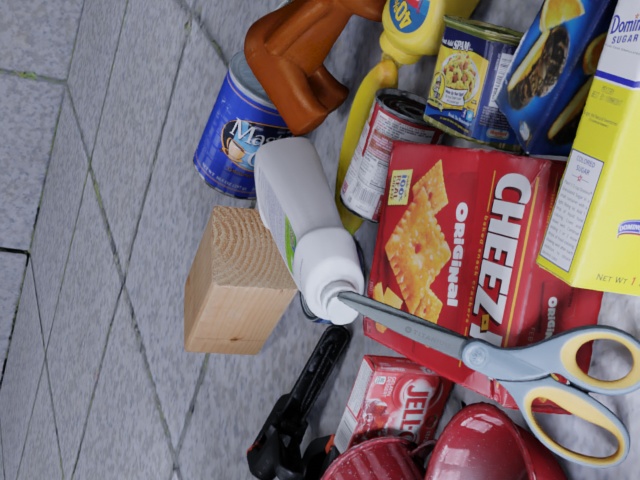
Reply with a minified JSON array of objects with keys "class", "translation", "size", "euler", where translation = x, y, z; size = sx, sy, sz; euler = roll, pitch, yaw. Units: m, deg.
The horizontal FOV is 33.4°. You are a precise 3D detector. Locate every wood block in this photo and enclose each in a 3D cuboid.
[{"class":"wood block","translation":[-0.090,0.050,1.159],"size":[0.206,0.090,0.090],"euler":[122,150,-61]}]

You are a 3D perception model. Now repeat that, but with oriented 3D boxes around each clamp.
[{"class":"clamp","translation":[-0.010,0.256,1.019],"size":[0.172,0.039,0.120],"euler":[120,148,-41]},{"class":"clamp","translation":[-0.029,0.178,1.068],"size":[0.164,0.036,0.210],"euler":[-67,7,-25]}]

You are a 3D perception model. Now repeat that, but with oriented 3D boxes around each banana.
[{"class":"banana","translation":[0.043,-0.083,0.992],"size":[0.070,0.037,0.198],"euler":[-113,29,-57]}]

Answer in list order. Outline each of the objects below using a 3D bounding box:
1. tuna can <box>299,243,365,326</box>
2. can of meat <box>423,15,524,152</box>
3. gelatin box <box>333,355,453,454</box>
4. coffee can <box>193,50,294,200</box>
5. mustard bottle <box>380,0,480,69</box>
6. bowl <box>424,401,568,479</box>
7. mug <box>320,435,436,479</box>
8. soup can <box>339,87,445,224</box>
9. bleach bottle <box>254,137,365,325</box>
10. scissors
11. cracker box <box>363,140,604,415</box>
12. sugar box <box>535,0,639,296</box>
[{"class":"tuna can","translation":[0.011,0.040,1.048],"size":[0.086,0.033,0.086],"euler":[-172,90,-67]},{"class":"can of meat","translation":[0.125,-0.120,0.813],"size":[0.102,0.057,0.084],"euler":[-135,54,-62]},{"class":"gelatin box","translation":[0.060,0.137,0.857],"size":[0.030,0.073,0.089],"euler":[-124,47,-57]},{"class":"coffee can","translation":[-0.075,-0.130,1.212],"size":[0.103,0.102,0.140],"euler":[-105,33,-43]},{"class":"mustard bottle","translation":[0.100,-0.213,0.895],"size":[0.192,0.058,0.096],"euler":[124,147,-46]},{"class":"bowl","translation":[0.124,0.191,0.708],"size":[0.162,0.055,0.162],"euler":[-172,90,-71]},{"class":"mug","translation":[0.063,0.205,0.824],"size":[0.117,0.093,0.081],"euler":[-43,40,10]},{"class":"soup can","translation":[0.063,-0.071,0.922],"size":[0.068,0.068,0.102],"euler":[-118,42,-54]},{"class":"bleach bottle","translation":[-0.006,0.001,0.948],"size":[0.251,0.068,0.102],"euler":[-113,13,-58]},{"class":"scissors","translation":[0.116,0.061,0.662],"size":[0.096,0.202,0.016],"euler":[-54,-9,12]},{"class":"cracker box","translation":[0.113,0.017,0.775],"size":[0.214,0.072,0.164],"euler":[-160,78,-66]},{"class":"sugar box","translation":[0.192,-0.057,0.593],"size":[0.048,0.093,0.176],"euler":[-133,54,-61]}]
